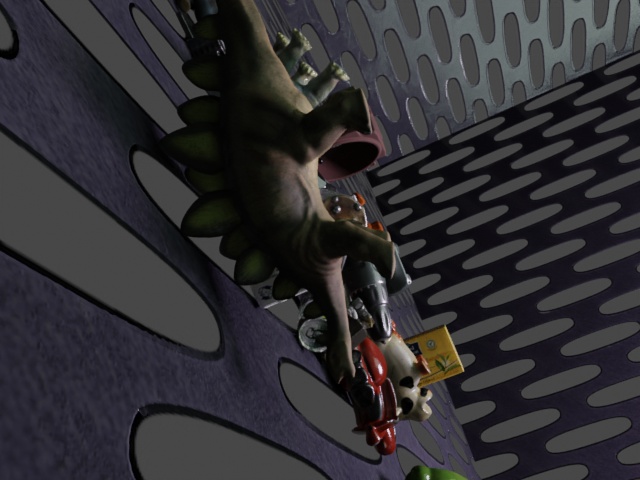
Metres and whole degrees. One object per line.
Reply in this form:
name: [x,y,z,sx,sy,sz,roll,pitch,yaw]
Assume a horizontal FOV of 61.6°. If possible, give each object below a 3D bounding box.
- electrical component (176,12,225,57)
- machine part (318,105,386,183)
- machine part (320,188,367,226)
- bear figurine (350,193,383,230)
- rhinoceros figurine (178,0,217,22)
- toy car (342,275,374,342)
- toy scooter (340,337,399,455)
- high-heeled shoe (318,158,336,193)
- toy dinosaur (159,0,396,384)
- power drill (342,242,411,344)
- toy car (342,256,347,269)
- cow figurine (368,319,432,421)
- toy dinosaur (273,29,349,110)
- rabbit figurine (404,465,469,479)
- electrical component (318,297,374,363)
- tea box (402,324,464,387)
electrical component: [-0.164,-0.287,0.800,0.075,0.048,0.119,-66,133,-77]
machine part: [0.031,-0.199,1.148,0.201,0.201,0.087,39,32,-69]
machine part: [-0.003,-0.033,0.739,0.079,0.079,0.243,63,-12,-19]
bear figurine: [0.072,-0.022,1.130,0.120,0.132,0.196,55,-3,-6]
rhinoceros figurine: [-0.184,-0.377,0.851,0.190,0.073,0.112,62,1,-14]
toy car: [0.051,0.130,0.953,0.073,0.056,0.202,65,10,-46]
toy scooter: [0.069,0.228,0.777,0.135,0.075,0.184,18,54,-78]
high-heeled shoe: [-0.049,-0.128,1.061,0.145,0.086,0.248,33,-27,19]
toy dinosaur: [-0.047,-0.090,0.519,0.105,0.199,0.471,20,58,-88]
power drill: [0.095,0.065,0.945,0.207,0.086,0.232,5,62,-62]
toy car: [-0.007,0.025,0.785,0.202,0.089,0.053,-46,154,-77]
cow figurine: [0.138,0.254,0.997,0.195,0.127,0.085,52,10,0]
toy dinosaur: [-0.077,-0.234,0.887,0.131,0.192,0.405,42,1,-16]
rabbit figurine: [0.176,0.429,0.782,0.159,0.121,0.170,53,32,-40]
electrical component: [0.033,0.128,0.770,0.078,0.102,0.045,46,-14,43]
tea box: [0.195,0.246,1.093,0.098,0.170,0.068,67,11,8]
